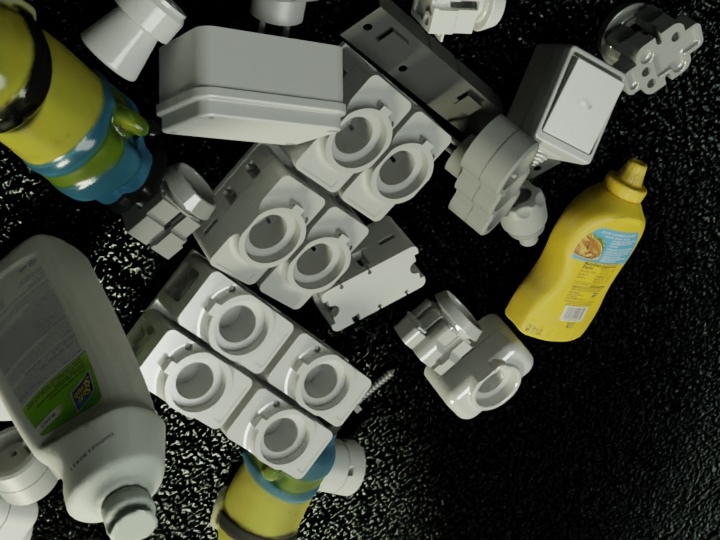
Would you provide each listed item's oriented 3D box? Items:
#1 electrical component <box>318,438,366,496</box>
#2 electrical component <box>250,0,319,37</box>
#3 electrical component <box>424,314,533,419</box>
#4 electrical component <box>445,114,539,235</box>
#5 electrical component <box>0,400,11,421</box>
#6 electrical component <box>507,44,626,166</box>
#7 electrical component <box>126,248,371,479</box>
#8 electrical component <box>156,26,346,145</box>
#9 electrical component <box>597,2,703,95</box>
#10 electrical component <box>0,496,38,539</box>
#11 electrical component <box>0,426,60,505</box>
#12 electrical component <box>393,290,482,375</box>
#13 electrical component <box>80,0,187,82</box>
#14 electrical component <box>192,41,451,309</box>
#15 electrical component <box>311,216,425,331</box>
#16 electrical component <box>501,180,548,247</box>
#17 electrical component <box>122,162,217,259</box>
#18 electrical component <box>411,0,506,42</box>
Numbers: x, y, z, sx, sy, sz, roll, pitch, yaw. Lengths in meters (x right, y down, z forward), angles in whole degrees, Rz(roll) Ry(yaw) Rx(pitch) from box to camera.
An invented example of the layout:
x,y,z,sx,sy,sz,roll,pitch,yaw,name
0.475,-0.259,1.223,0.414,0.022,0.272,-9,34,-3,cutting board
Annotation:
x,y,z,sx,sy,sz,roll,pitch,yaw,name
-0.030,0.191,1.052,0.047,0.055,0.055,15,117,-36,electrical component
-0.053,-0.190,0.721,0.077,0.043,0.079,-7,129,-28,electrical component
0.120,0.099,1.066,0.095,0.059,0.053,-40,137,3,electrical component
0.096,-0.086,0.885,0.052,0.074,0.138,-46,168,-16,electrical component
-0.292,0.096,0.808,0.077,0.044,0.079,24,111,-43,electrical component
0.164,-0.128,0.872,0.062,0.061,0.096,22,92,-26,electrical component
-0.089,0.082,0.873,0.186,0.060,0.105,38,87,-34,electrical component
-0.074,-0.122,0.729,0.113,0.078,0.057,1,86,-34,electrical component
0.236,-0.189,0.899,0.078,0.057,0.058,-36,137,-2,electrical component
-0.311,0.212,0.887,0.059,0.053,0.095,24,110,-43,electrical component
-0.230,0.141,0.872,0.138,0.052,0.073,-34,137,-16,electrical component
0.076,0.056,1.004,0.057,0.058,0.078,-42,137,9,electrical component
-0.145,-0.156,0.690,0.055,0.045,0.045,-46,136,9,electrical component
-0.029,-0.065,0.830,0.186,0.060,0.105,-48,136,11,electrical component
0.000,0.000,0.907,0.089,0.055,0.050,-28,136,-10,electrical component
0.148,-0.047,0.973,0.043,0.043,0.062,-30,138,-7,electrical component
-0.139,-0.046,0.787,0.055,0.048,0.066,-38,138,12,electrical component
0.074,-0.201,0.793,0.055,0.048,0.066,-3,127,-22,electrical component
